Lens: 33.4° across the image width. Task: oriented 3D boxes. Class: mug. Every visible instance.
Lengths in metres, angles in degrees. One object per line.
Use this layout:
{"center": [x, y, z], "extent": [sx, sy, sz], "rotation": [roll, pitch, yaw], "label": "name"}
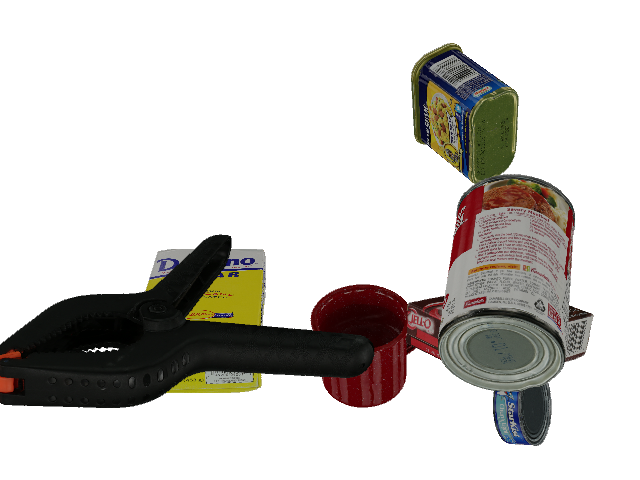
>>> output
{"center": [0.050, 0.097, 1.005], "extent": [0.117, 0.081, 0.093], "rotation": [-23, 42, -21], "label": "mug"}

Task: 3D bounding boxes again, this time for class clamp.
{"center": [-0.096, 0.050, 0.625], "extent": [0.209, 0.036, 0.165], "rotation": [-10, 29, -30], "label": "clamp"}

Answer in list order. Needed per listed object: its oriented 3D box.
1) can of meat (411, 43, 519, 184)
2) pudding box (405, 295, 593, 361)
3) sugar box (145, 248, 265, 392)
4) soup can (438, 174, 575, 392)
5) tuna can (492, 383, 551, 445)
{"center": [0.130, -0.111, 0.953], "extent": [0.057, 0.102, 0.084], "rotation": [-28, 48, -19], "label": "can of meat"}
{"center": [0.135, 0.067, 0.811], "extent": [0.113, 0.039, 0.090], "rotation": [-7, 19, -36], "label": "pudding box"}
{"center": [-0.090, 0.056, 0.822], "extent": [0.093, 0.048, 0.176], "rotation": [0, 24, -2], "label": "sugar box"}
{"center": [0.103, 0.023, 0.584], "extent": [0.068, 0.102, 0.068], "rotation": [9, -42, 8], "label": "soup can"}
{"center": [0.219, 0.179, 1.159], "extent": [0.034, 0.086, 0.086], "rotation": [-4, -2, 34], "label": "tuna can"}
